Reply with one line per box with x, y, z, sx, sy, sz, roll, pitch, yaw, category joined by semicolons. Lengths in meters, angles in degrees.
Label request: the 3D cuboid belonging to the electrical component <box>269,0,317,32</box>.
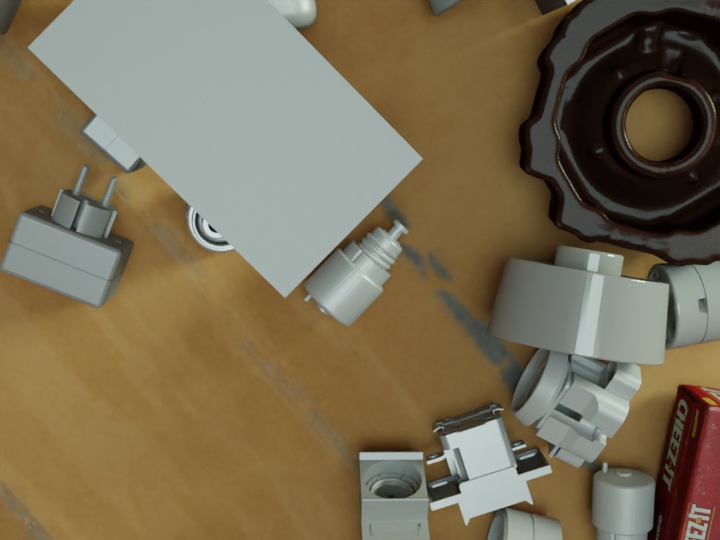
-0.076;-0.161;0.647;0.095;0.053;0.059;-13;99;0;electrical component

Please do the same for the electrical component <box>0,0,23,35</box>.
-0.246;-0.171;0.616;0.108;0.108;0.060;23;104;-5;electrical component

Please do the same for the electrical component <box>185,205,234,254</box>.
-0.086;-0.031;0.663;0.048;0.062;0.048;0;99;-2;electrical component

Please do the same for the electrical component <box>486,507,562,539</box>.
0.114;0.231;0.717;0.074;0.052;0.138;13;98;-4;electrical component

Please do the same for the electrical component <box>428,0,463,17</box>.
0.050;-0.189;0.652;0.045;0.045;0.055;-32;98;3;electrical component

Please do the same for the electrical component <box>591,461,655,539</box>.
0.174;0.168;0.715;0.040;0.040;0.078;0;99;-2;electrical component

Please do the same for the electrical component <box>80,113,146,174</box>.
-0.146;-0.109;0.656;0.077;0.047;0.065;42;96;-7;electrical component

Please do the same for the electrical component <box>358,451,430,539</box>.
0.020;0.156;0.694;0.042;0.081;0.063;1;121;-2;electrical component

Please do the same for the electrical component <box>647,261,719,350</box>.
0.215;0.021;0.686;0.047;0.055;0.055;-7;99;-5;electrical component

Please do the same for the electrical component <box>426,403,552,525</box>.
0.079;0.124;0.704;0.081;0.042;0.063;-18;98;1;electrical component

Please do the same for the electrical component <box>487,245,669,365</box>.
0.136;0.018;0.658;0.108;0.108;0.060;9;93;-3;electrical component

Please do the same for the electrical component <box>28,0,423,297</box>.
-0.071;-0.090;0.595;0.105;0.060;0.186;-45;97;1;electrical component

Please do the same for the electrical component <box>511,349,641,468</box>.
0.134;0.082;0.690;0.057;0.058;0.078;27;118;-3;electrical component

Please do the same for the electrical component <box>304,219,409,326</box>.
0.000;0.000;0.682;0.040;0.040;0.078;43;95;-8;electrical component

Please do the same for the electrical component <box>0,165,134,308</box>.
-0.175;-0.026;0.669;0.066;0.047;0.076;22;98;-5;electrical component
